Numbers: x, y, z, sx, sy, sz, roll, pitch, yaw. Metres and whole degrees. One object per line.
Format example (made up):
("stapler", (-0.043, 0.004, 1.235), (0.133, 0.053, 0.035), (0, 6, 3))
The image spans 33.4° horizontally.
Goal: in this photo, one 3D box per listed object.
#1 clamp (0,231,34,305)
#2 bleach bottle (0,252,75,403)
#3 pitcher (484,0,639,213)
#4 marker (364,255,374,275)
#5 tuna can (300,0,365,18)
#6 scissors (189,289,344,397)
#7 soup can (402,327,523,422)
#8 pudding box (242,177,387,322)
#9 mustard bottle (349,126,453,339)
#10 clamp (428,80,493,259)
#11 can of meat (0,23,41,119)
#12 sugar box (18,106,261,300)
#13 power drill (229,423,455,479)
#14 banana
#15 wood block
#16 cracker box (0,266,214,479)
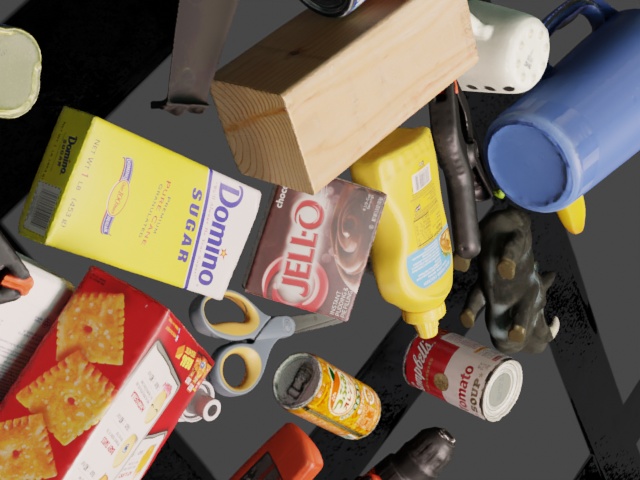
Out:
("clamp", (-0.259, -0.017, 0.588), (0.209, 0.036, 0.164), (13, 94, -23))
("bleach bottle", (-0.257, 0.117, 0.672), (0.102, 0.068, 0.251), (34, 82, -46))
("pitcher", (0.265, -0.137, 1.069), (0.242, 0.149, 0.145), (-37, 140, -36))
("marker", (0.088, 0.023, 1.031), (0.120, 0.020, 0.020), (0, 105, -47))
("tuna can", (0.004, -0.210, 0.800), (0.033, 0.086, 0.086), (-43, 132, -24))
("scissors", (-0.036, 0.092, 0.907), (0.201, 0.016, 0.096), (20, 62, -49))
("soup can", (0.143, 0.133, 1.070), (0.068, 0.102, 0.068), (-21, 120, -40))
("pudding box", (-0.006, 0.001, 0.877), (0.090, 0.039, 0.113), (17, 91, -11))
("mustard bottle", (0.081, 0.001, 0.962), (0.096, 0.058, 0.191), (-38, 121, -49))
("clamp", (0.129, -0.070, 0.998), (0.120, 0.039, 0.171), (-81, 153, -50))
("can of meat", (-0.221, -0.103, 0.604), (0.101, 0.084, 0.057), (-4, 109, -46))
("sugar box", (-0.123, -0.021, 0.770), (0.176, 0.048, 0.093), (22, 89, -47))
("power drill", (0.018, 0.224, 0.969), (0.184, 0.057, 0.187), (-48, 136, 12))
("banana", (0.242, -0.059, 1.150), (0.197, 0.037, 0.069), (18, 97, -49))
("wood block", (0.023, -0.135, 0.845), (0.205, 0.091, 0.090), (-40, 130, -29))
("cracker box", (-0.168, 0.140, 0.725), (0.213, 0.072, 0.164), (-58, 167, -13))
